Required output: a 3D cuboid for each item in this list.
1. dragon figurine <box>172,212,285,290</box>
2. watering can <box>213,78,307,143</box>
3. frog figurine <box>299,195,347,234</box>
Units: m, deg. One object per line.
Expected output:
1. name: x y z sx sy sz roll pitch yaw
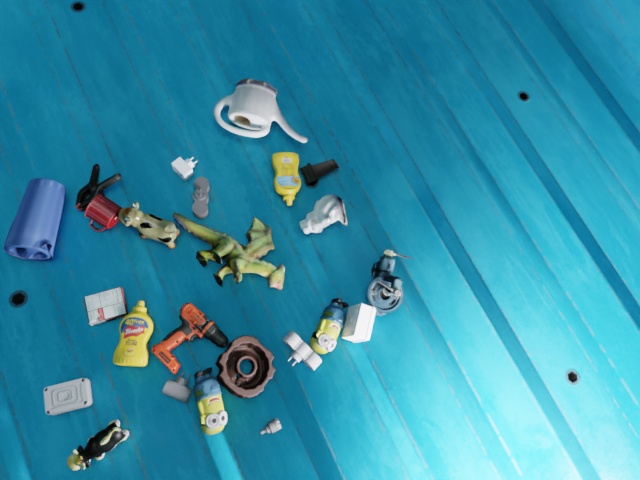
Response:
1. dragon figurine: -0.270 0.012 1.692 0.246 0.120 0.412 -35 81 -36
2. watering can: -0.204 -0.462 1.861 0.347 0.102 0.228 11 68 -5
3. frog figurine: 0.005 -0.088 1.754 0.159 0.120 0.140 -10 39 -4
